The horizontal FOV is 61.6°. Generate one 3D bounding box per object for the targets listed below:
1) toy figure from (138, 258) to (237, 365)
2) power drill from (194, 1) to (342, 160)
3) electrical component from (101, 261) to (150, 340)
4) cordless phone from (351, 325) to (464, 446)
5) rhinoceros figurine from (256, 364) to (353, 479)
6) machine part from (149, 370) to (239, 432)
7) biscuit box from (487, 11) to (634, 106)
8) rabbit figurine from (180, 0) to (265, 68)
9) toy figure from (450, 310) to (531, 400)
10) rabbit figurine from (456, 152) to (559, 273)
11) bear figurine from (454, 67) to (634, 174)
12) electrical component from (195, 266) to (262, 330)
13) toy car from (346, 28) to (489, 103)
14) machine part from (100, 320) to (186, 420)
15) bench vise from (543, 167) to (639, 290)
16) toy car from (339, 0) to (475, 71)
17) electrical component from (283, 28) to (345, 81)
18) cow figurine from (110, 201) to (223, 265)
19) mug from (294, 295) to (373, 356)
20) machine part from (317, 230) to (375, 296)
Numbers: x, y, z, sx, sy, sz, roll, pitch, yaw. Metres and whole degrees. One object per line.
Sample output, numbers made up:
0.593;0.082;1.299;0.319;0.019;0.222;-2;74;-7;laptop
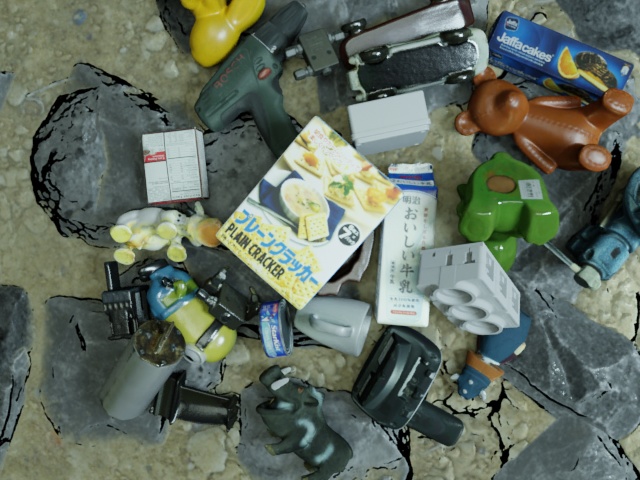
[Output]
-0.202;0.108;0.820;0.089;0.082;0.180;-34;86;4;toy figure
-0.058;-0.213;0.803;0.232;0.086;0.207;-39;93;4;power drill
-0.299;0.090;0.830;0.048;0.075;0.119;-6;88;5;electrical component
0.154;0.225;0.807;0.184;0.089;0.146;29;93;-8;cordless phone
-0.030;0.277;0.814;0.112;0.073;0.190;-40;88;5;rhinoceros figurine
-0.196;0.255;0.844;0.139;0.039;0.084;15;87;5;machine part
0.339;-0.259;0.781;0.203;0.059;0.062;24;93;3;biscuit box
-0.162;-0.351;0.805;0.162;0.122;0.173;-10;105;-5;rabbit figurine
0.255;0.170;0.798;0.057;0.064;0.154;25;99;-34;toy figure
0.240;-0.027;0.759;0.121;0.170;0.159;-6;48;2;rabbit figurine
0.303;-0.175;0.755;0.196;0.132;0.120;26;88;-3;bear figurine
-0.135;0.088;0.814;0.045;0.078;0.102;-41;108;16;electrical component
0.138;-0.248;0.764;0.202;0.056;0.073;-12;114;4;toy car
-0.263;0.193;0.790;0.079;0.079;0.243;39;125;2;machine part
0.435;-0.028;0.701;0.224;0.240;0.129;-32;85;-12;bench vise
0.126;-0.305;0.799;0.202;0.053;0.089;-21;105;4;toy car
-0.002;-0.265;0.766;0.094;0.021;0.063;-24;86;-12;electrical component
-0.226;-0.018;0.820;0.167;0.098;0.068;-4;122;-2;cow figurine
0.014;0.123;0.795;0.107;0.109;0.080;13;98;17;mug
-0.002;-0.002;0.815;0.179;0.056;0.179;0;91;3;machine part
